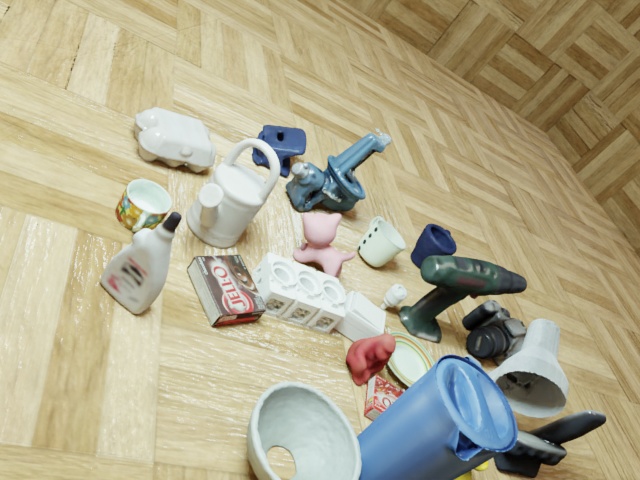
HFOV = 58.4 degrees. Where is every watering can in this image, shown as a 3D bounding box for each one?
[{"bbox_3d":[-0.138,-0.081,0.952,0.101,0.193,0.173,33,32,-12],"label":"watering can"}]

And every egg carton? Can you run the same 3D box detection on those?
[{"bbox_3d":[-0.267,-0.183,1.058,0.151,0.069,0.107,9,44,-41],"label":"egg carton"}]

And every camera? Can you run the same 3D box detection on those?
[{"bbox_3d":[0.376,0.201,1.250,0.137,0.100,0.143,3,48,-46],"label":"camera"}]

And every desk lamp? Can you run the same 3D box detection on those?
[{"bbox_3d":[0.359,0.250,1.064,0.118,0.213,0.203,38,31,-4],"label":"desk lamp"}]

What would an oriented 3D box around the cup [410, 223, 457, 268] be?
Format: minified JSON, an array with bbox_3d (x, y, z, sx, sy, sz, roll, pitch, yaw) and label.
[{"bbox_3d":[0.264,0.019,1.359,0.091,0.094,0.118,45,32,7],"label":"cup"}]

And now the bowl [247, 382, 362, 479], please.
[{"bbox_3d":[-0.032,0.275,0.743,0.168,0.074,0.167,28,34,-21],"label":"bowl"}]

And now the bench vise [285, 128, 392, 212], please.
[{"bbox_3d":[0.047,-0.141,1.201,0.121,0.219,0.208,51,33,16],"label":"bench vise"}]

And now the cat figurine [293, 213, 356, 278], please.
[{"bbox_3d":[0.010,0.004,1.081,0.128,0.117,0.067,42,31,2],"label":"cat figurine"}]

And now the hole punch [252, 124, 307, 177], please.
[{"bbox_3d":[-0.089,-0.210,1.262,0.101,0.091,0.108,26,35,-23],"label":"hole punch"}]

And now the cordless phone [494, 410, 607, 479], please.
[{"bbox_3d":[0.402,0.341,1.025,0.148,0.184,0.094,19,37,-31],"label":"cordless phone"}]

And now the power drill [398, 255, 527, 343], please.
[{"bbox_3d":[0.268,0.112,1.139,0.230,0.208,0.075,20,37,-31],"label":"power drill"}]

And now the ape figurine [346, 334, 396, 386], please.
[{"bbox_3d":[0.091,0.191,0.963,0.078,0.092,0.076,19,38,-31],"label":"ape figurine"}]

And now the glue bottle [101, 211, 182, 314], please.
[{"bbox_3d":[-0.225,0.022,0.753,0.078,0.173,0.037,40,31,-2],"label":"glue bottle"}]

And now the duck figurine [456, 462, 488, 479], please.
[{"bbox_3d":[0.221,0.344,0.921,0.104,0.086,0.078,41,31,0],"label":"duck figurine"}]
